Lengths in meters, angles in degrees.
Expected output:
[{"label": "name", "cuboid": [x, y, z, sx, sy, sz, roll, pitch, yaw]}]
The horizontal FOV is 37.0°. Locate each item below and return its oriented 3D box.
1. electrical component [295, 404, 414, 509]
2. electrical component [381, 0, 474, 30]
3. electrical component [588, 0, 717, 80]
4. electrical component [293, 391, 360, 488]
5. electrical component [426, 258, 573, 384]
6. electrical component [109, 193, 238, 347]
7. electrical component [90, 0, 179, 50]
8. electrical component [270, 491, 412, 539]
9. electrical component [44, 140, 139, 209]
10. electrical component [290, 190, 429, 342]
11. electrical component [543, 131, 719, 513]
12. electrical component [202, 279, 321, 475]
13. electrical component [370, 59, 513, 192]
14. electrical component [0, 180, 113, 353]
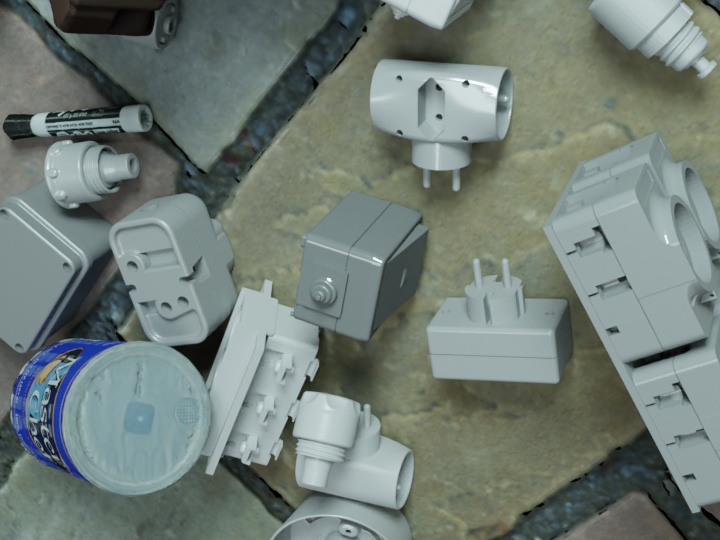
[{"label": "electrical component", "cuboid": [-0.003, 0.128, 0.775, 0.077, 0.044, 0.079, 9, 117, 19]}, {"label": "electrical component", "cuboid": [0.047, -0.177, 0.594, 0.061, 0.061, 0.096, 30, 122, 7]}, {"label": "electrical component", "cuboid": [0.160, -0.134, 0.580, 0.078, 0.040, 0.040, 43, 123, -1]}, {"label": "electrical component", "cuboid": [-0.025, 0.116, 0.732, 0.043, 0.043, 0.062, 9, 79, 19]}, {"label": "electrical component", "cuboid": [0.087, 0.027, 0.686, 0.083, 0.047, 0.075, 0, 114, 23]}, {"label": "electrical component", "cuboid": [-0.127, -0.002, 0.755, 0.054, 0.059, 0.095, -8, 111, 26]}, {"label": "electrical component", "cuboid": [-0.151, -0.167, 0.696, 0.065, 0.044, 0.044, 18, 120, 9]}, {"label": "electrical component", "cuboid": [-0.013, 0.210, 0.808, 0.099, 0.064, 0.099, 10, 118, 19]}, {"label": "electrical component", "cuboid": [-0.187, -0.070, 0.757, 0.062, 0.048, 0.048, -6, 112, 18]}, {"label": "electrical component", "cuboid": [0.000, 0.000, 0.680, 0.061, 0.096, 0.061, 18, 120, 13]}, {"label": "electrical component", "cuboid": [0.183, 0.025, 0.609, 0.060, 0.105, 0.186, -23, 104, 30]}, {"label": "electrical component", "cuboid": [-0.074, 0.080, 0.769, 0.063, 0.078, 0.121, 17, 123, -11]}, {"label": "electrical component", "cuboid": [0.049, -0.085, 0.649, 0.077, 0.043, 0.079, 8, 117, 19]}, {"label": "electrical component", "cuboid": [-0.243, -0.002, 0.805, 0.078, 0.057, 0.113, 40, 123, 1]}]
